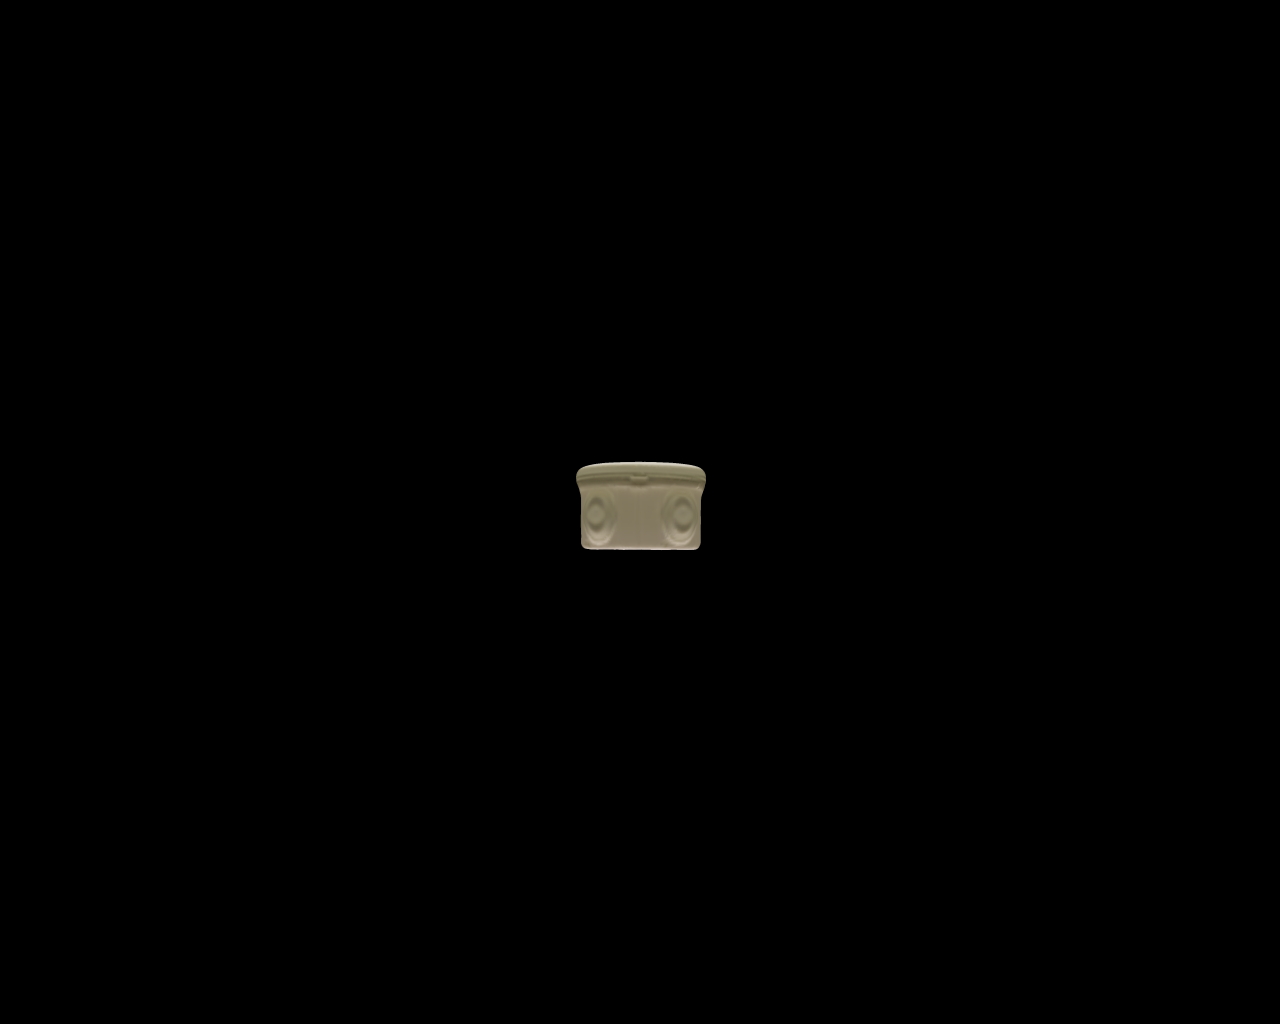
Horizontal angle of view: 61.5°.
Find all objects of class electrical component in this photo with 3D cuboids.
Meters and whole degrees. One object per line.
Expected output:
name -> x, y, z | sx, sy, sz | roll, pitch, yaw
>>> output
electrical component -> 0.001, -0.003, 0.650 | 0.080, 0.051, 0.080 | 0, -2, 0
